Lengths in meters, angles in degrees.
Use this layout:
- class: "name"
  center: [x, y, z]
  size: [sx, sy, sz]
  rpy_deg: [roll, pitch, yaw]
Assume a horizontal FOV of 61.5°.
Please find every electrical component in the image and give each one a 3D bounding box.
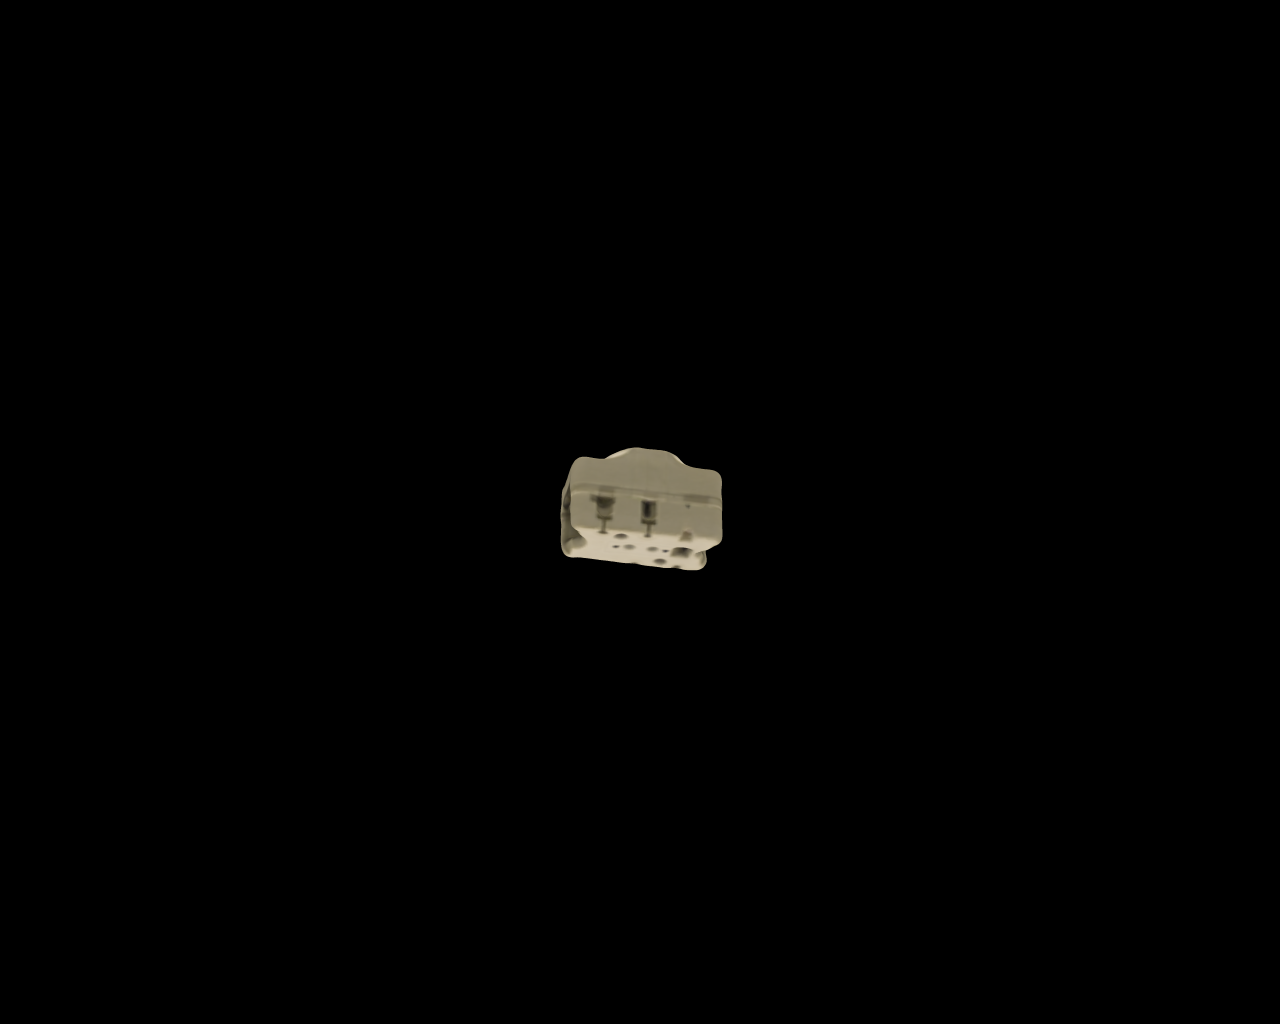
- class: "electrical component"
  center: [0.001, -0.003, 0.650]
  size: [0.089, 0.056, 0.050]
  rpy_deg: [6, -28, -12]
